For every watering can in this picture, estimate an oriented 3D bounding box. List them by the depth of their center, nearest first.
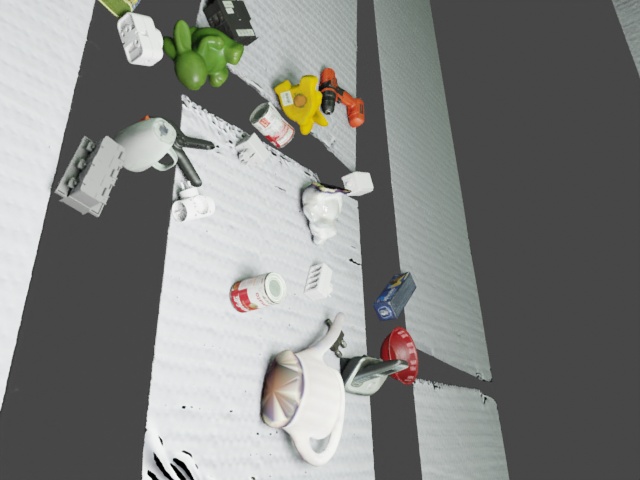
[{"bbox_3d":[-0.019,0.297,1.122,0.221,0.103,0.355,35,48,-40],"label":"watering can"}]

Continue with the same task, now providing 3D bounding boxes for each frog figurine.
[{"bbox_3d":[0.004,-0.069,1.375,0.138,0.123,0.158,-14,121,-65],"label":"frog figurine"}]
